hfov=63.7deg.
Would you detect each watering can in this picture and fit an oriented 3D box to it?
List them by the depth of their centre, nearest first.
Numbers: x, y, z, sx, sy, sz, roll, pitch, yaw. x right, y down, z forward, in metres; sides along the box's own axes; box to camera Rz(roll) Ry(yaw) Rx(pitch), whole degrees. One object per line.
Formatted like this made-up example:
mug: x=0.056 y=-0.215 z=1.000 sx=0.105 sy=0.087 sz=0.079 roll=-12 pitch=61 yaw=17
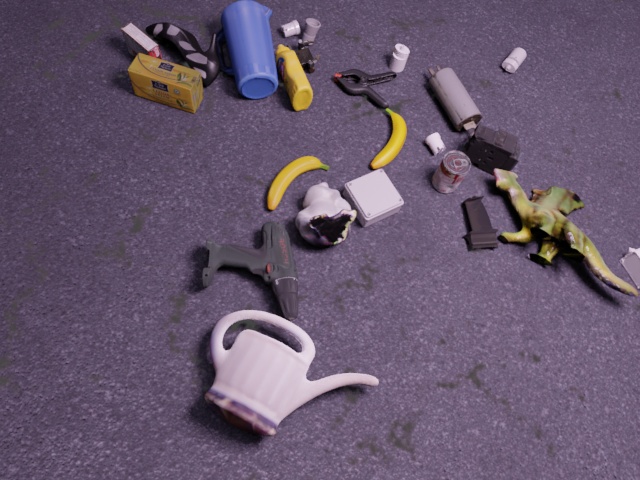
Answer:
watering can: x=-0.074 y=0.279 z=1.016 sx=0.348 sy=0.102 sz=0.228 roll=26 pitch=65 yaw=6

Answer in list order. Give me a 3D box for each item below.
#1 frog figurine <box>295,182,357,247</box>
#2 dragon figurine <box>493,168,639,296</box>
frog figurine: x=0.004 y=-0.061 z=1.210 sx=0.138 sy=0.120 sz=0.162 roll=-26 pitch=34 yaw=-8
dragon figurine: x=0.595 y=-0.046 z=1.262 sx=0.411 sy=0.119 sz=0.247 roll=31 pitch=57 yaw=7
